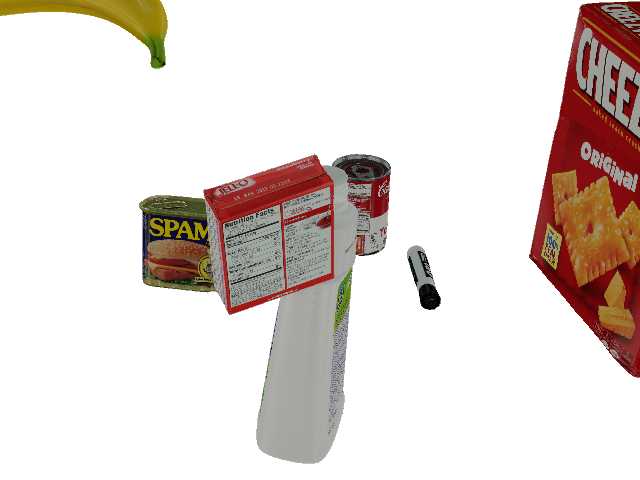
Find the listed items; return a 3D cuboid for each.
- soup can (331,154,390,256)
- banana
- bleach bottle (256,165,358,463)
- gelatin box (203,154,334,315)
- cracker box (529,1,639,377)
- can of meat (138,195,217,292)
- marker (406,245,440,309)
[{"bbox_3d":[0.046,-0.041,1.252,0.068,0.102,0.068,1,29,-1],"label":"soup can"},{"bbox_3d":[-0.193,-0.184,0.818,0.198,0.069,0.037,16,-38,19],"label":"banana"},{"bbox_3d":[-0.005,0.053,0.838,0.068,0.251,0.102,11,33,6],"label":"bleach bottle"},{"bbox_3d":[-0.030,-0.003,0.645,0.073,0.089,0.030,-19,49,-16],"label":"gelatin box"},{"bbox_3d":[0.223,-0.037,0.742,0.072,0.214,0.164,-6,33,-15],"label":"cracker box"},{"bbox_3d":[-0.133,0.004,1.088,0.102,0.084,0.057,6,17,11],"label":"can of meat"},{"bbox_3d":[0.098,0.035,1.019,0.020,0.020,0.121,0,21,-2],"label":"marker"}]
